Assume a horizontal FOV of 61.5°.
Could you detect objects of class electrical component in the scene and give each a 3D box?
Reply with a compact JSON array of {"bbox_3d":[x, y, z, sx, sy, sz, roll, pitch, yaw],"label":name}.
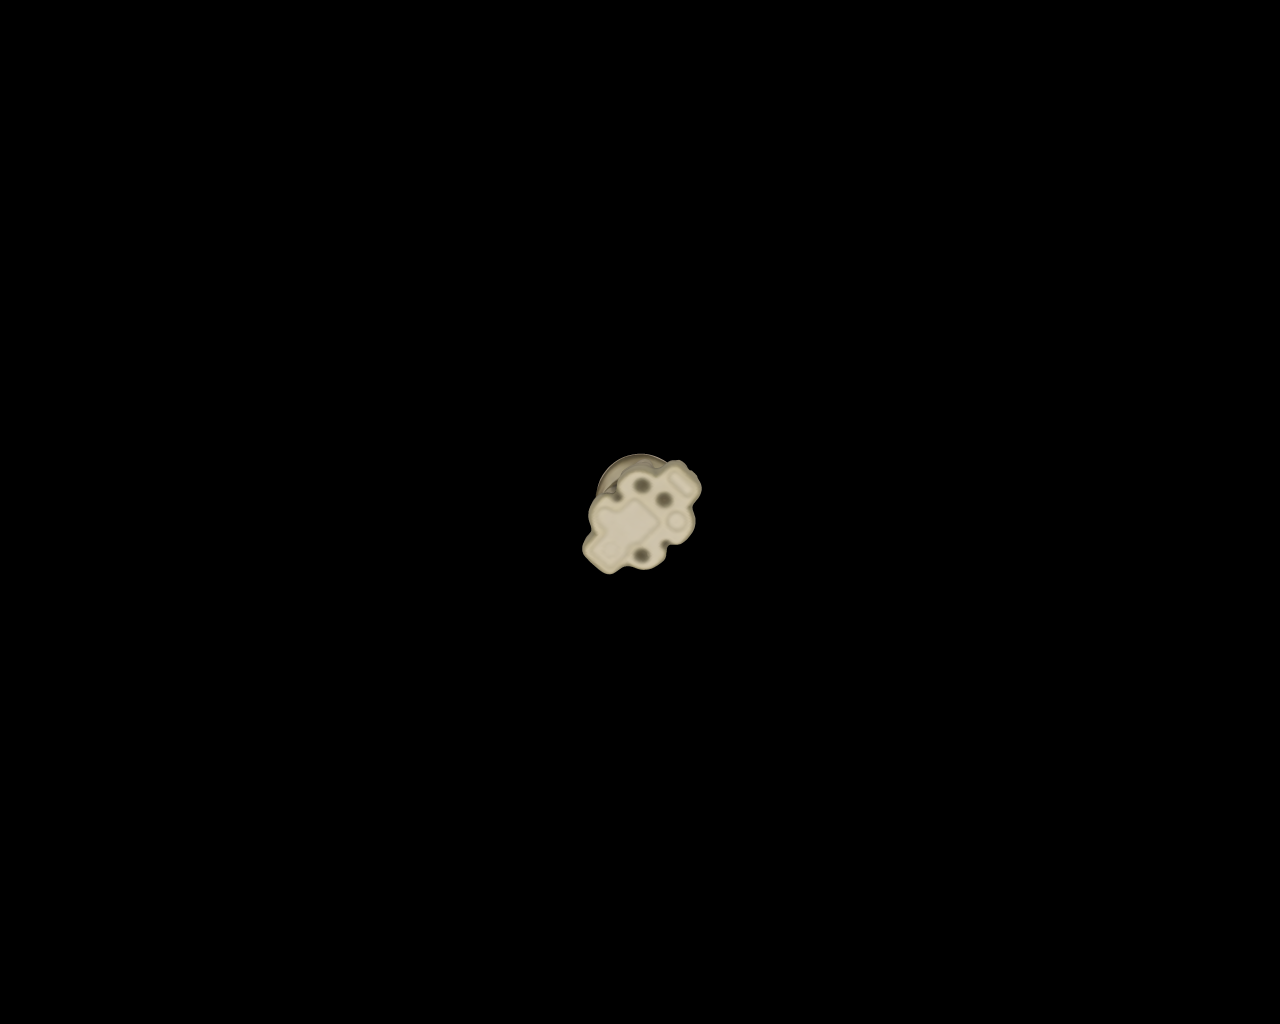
[{"bbox_3d":[0.001,-0.003,0.650,0.078,0.058,0.057,-43,12,11],"label":"electrical component"}]
